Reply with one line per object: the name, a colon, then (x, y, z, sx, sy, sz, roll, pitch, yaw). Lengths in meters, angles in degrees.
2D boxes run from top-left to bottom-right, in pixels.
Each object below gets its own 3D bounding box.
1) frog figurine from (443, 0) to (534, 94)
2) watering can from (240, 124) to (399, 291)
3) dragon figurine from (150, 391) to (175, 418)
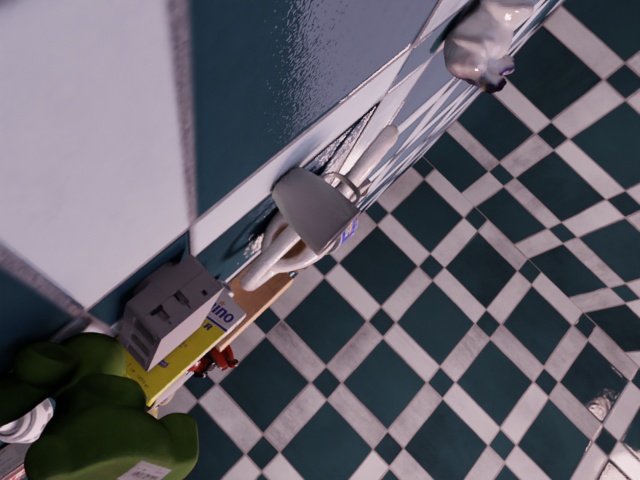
frog figurine: (0.245, -0.316, 0.757, 0.139, 0.124, 0.156, -33, 134, -28)
watering can: (0.003, -0.044, 0.864, 0.348, 0.104, 0.224, -45, 177, 1)
dragon figurine: (-0.491, 0.467, 1.486, 0.406, 0.121, 0.247, -44, -166, 18)
